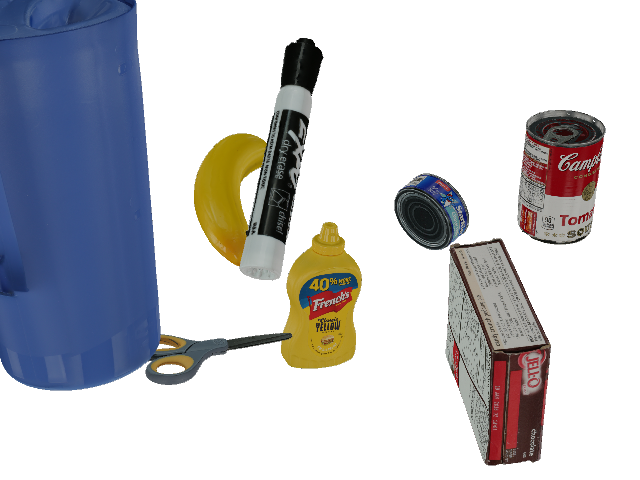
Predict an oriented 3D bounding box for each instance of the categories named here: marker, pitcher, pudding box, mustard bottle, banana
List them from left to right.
[{"bbox_3d":[-0.174,-0.027,0.671,0.149,0.243,0.145,-10,25,-14],"label":"pitcher"},{"bbox_3d":[-0.071,-0.045,0.887,0.069,0.037,0.197,11,33,4],"label":"banana"},{"bbox_3d":[-0.017,-0.041,0.499,0.020,0.121,0.020,9,-20,3],"label":"marker"},{"bbox_3d":[0.004,0.067,1.352,0.096,0.192,0.058,-4,26,-20],"label":"mustard bottle"},{"bbox_3d":[0.106,0.066,0.653,0.039,0.090,0.113,-6,34,-6],"label":"pudding box"}]

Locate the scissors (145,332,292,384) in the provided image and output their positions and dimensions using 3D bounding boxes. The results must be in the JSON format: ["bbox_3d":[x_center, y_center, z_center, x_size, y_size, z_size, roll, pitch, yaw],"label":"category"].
[{"bbox_3d":[-0.116,0.127,1.177,0.201,0.016,0.096,2,26,-18],"label":"scissors"}]

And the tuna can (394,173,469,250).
[{"bbox_3d":[0.127,-0.032,1.228,0.033,0.086,0.086,-38,22,-31],"label":"tuna can"}]

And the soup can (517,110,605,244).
[{"bbox_3d":[0.213,-0.056,0.953,0.068,0.102,0.068,-1,32,0],"label":"soup can"}]
